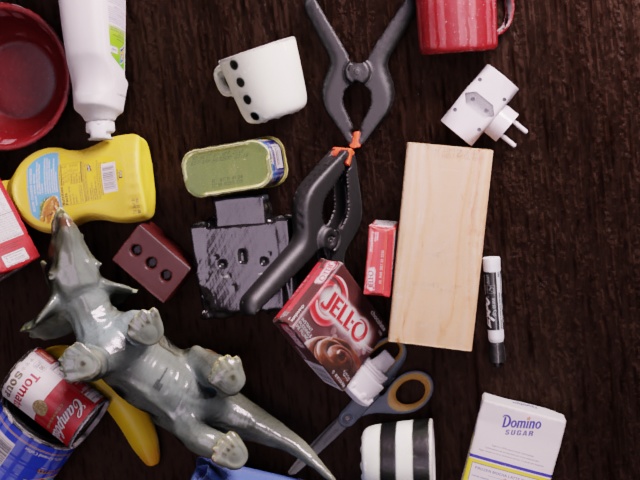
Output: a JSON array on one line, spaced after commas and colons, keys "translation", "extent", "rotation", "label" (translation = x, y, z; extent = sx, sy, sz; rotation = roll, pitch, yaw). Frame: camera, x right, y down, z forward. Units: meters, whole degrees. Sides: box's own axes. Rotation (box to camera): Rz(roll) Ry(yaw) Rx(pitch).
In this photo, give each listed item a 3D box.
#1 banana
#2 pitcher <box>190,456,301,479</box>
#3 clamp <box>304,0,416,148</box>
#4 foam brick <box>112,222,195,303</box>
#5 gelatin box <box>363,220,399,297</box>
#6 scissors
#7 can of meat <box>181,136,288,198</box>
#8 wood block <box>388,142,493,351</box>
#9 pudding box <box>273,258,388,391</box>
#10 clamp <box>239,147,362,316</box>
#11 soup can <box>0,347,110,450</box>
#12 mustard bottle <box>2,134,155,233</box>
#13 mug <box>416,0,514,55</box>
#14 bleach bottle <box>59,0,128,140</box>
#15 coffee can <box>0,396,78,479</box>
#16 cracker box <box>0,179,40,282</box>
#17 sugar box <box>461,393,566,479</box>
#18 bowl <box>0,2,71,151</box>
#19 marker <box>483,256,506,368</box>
[{"translation": [-0.251, 0.178, 1.228], "extent": [0.198, 0.037, 0.070], "rotation": [36, 117, 5], "label": "banana"}, {"translation": [-0.033, 0.329, 1.171], "extent": [0.243, 0.149, 0.145], "rotation": [9, 81, 4], "label": "pitcher"}, {"translation": [0.051, -0.186, 1.146], "extent": [0.120, 0.039, 0.171], "rotation": [-6, 98, 14], "label": "clamp"}, {"translation": [-0.182, 0.024, 1.192], "extent": [0.078, 0.051, 0.053], "rotation": [40, 99, 3], "label": "foam brick"}, {"translation": [0.065, 0.018, 1.137], "extent": [0.030, 0.089, 0.073], "rotation": [5, 96, 7], "label": "gelatin box"}, {"translation": [0.052, 0.202, 1.194], "extent": [0.096, 0.016, 0.202], "rotation": [30, 99, 4], "label": "scissors"}, {"translation": [-0.092, -0.078, 1.153], "extent": [0.102, 0.084, 0.057], "rotation": [-9, 94, 9], "label": "can of meat"}, {"translation": [0.127, 0.003, 1.126], "extent": [0.090, 0.090, 0.206], "rotation": [6, 97, 7], "label": "wood block"}, {"translation": [0.013, 0.089, 1.120], "extent": [0.090, 0.039, 0.113], "rotation": [-52, 130, -21], "label": "pudding box"}, {"translation": [-0.007, 0.001, 1.134], "extent": [0.036, 0.164, 0.210], "rotation": [10, 90, 44], "label": "clamp"}, {"translation": [-0.293, 0.174, 1.182], "extent": [0.102, 0.068, 0.068], "rotation": [36, 99, 6], "label": "soup can"}, {"translation": [-0.284, -0.057, 1.195], "extent": [0.192, 0.058, 0.096], "rotation": [-8, 84, 9], "label": "mustard bottle"}, {"translation": [0.151, -0.237, 1.108], "extent": [0.117, 0.093, 0.081], "rotation": [-10, 101, -28], "label": "mug"}, {"translation": [-0.244, -0.234, 1.148], "extent": [0.068, 0.102, 0.251], "rotation": [-2, 92, 11], "label": "bleach bottle"}, {"translation": [-0.353, 0.256, 1.214], "extent": [0.103, 0.102, 0.140], "rotation": [36, 99, 3], "label": "coffee can"}, {"translation": [-0.426, -0.037, 1.181], "extent": [0.164, 0.072, 0.214], "rotation": [-26, 93, 37], "label": "cracker box"}, {"translation": [0.201, 0.264, 1.164], "extent": [0.093, 0.048, 0.176], "rotation": [15, 94, 7], "label": "sugar box"}, {"translation": [-0.347, -0.181, 1.195], "extent": [0.162, 0.055, 0.162], "rotation": [1, 95, 8], "label": "bowl"}, {"translation": [0.190, 0.079, 1.160], "extent": [0.020, 0.020, 0.121], "rotation": [-4, 95, 8], "label": "marker"}]
